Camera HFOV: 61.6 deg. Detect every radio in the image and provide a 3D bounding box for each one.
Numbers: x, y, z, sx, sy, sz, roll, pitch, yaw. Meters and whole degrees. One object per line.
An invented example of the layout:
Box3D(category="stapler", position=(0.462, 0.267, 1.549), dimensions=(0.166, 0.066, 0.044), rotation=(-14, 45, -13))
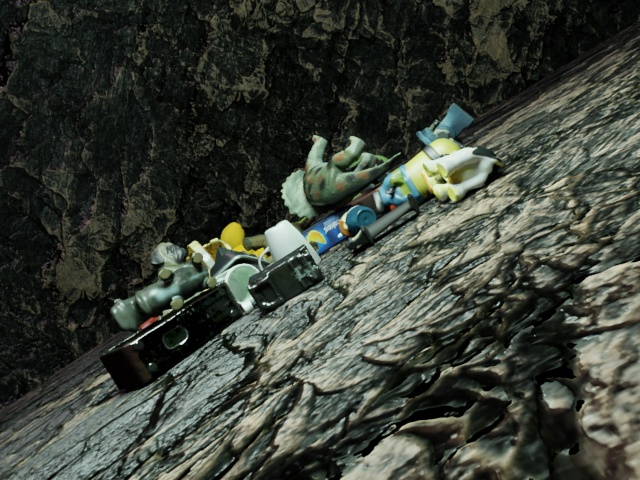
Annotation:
Box3D(category="radio", position=(-0.252, 0.162, 0.934), dimensions=(0.229, 0.073, 0.131), rotation=(-35, 6, -38))

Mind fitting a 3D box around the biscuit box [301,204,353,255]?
Box3D(category="biscuit box", position=(-0.002, -0.004, 1.167), dimensions=(0.203, 0.059, 0.063), rotation=(-33, 4, -20))

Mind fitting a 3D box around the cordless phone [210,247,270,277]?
Box3D(category="cordless phone", position=(-0.138, 0.070, 1.202), dimensions=(0.184, 0.088, 0.146), rotation=(2, -12, 34))

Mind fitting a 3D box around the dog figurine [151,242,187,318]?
Box3D(category="dog figurine", position=(-0.329, 0.111, 1.172), dimensions=(0.121, 0.190, 0.172), rotation=(-39, 4, 25))

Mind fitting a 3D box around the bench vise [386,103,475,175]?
Box3D(category="bench vise", position=(0.274, -0.212, 1.301), dimensions=(0.240, 0.129, 0.224), rotation=(-51, 7, 22))

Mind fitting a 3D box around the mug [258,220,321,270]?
Box3D(category="mug", position=(-0.069, 0.023, 1.027), dimensions=(0.109, 0.107, 0.081), rotation=(-29, 3, -1))

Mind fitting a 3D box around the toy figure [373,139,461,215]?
Box3D(category="toy figure", position=(0.180, -0.113, 0.982), dimensions=(0.180, 0.089, 0.082), rotation=(-27, 12, 20))

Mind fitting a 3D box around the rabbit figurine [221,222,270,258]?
Box3D(category="rabbit figurine", position=(-0.247, 0.036, 1.624), dimensions=(0.162, 0.173, 0.122), rotation=(-27, 8, -4))

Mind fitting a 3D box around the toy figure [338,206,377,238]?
Box3D(category="toy figure", position=(0.072, -0.035, 1.068), dimensions=(0.064, 0.057, 0.154), rotation=(6, -5, -12))

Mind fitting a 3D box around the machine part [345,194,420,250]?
Box3D(category="machine part", position=(0.102, -0.025, 0.885), dimensions=(0.139, 0.039, 0.084), rotation=(-33, -3, 2))

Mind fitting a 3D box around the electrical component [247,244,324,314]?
Box3D(category="electrical component", position=(-0.057, 0.060, 0.878), dimensions=(0.115, 0.058, 0.134), rotation=(-30, 5, -3))

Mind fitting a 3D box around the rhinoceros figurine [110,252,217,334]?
Box3D(category="rhinoceros figurine", position=(-0.271, 0.091, 0.934), dimensions=(0.190, 0.073, 0.112), rotation=(-33, 7, -38))

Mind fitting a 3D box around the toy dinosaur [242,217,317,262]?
Box3D(category="toy dinosaur", position=(-0.095, 0.008, 1.424), dimensions=(0.198, 0.105, 0.472), rotation=(-25, 11, -24))

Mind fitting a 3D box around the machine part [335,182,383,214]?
Box3D(category="machine part", position=(0.125, -0.094, 1.331), dimensions=(0.179, 0.056, 0.179), rotation=(-30, 6, 3))

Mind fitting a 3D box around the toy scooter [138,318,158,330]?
Box3D(category="toy scooter", position=(-0.364, 0.200, 1.264), dimensions=(0.135, 0.075, 0.184), rotation=(-34, 1, -12))

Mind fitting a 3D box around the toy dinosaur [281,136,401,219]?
Box3D(category="toy dinosaur", position=(0.026, -0.124, 1.183), dimensions=(0.192, 0.131, 0.405), rotation=(-65, 20, -1))

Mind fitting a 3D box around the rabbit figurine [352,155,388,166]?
Box3D(category="rabbit figurine", position=(0.121, -0.174, 1.483), dimensions=(0.159, 0.170, 0.121), rotation=(-31, 5, 14))

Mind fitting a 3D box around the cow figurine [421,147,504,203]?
Box3D(category="cow figurine", position=(0.217, -0.110, 0.841), dimensions=(0.098, 0.068, 0.167), rotation=(-26, 8, -1))

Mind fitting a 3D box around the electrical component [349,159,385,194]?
Box3D(category="electrical component", position=(0.124, -0.169, 1.342), dimensions=(0.048, 0.074, 0.119), rotation=(-24, 12, 32))
